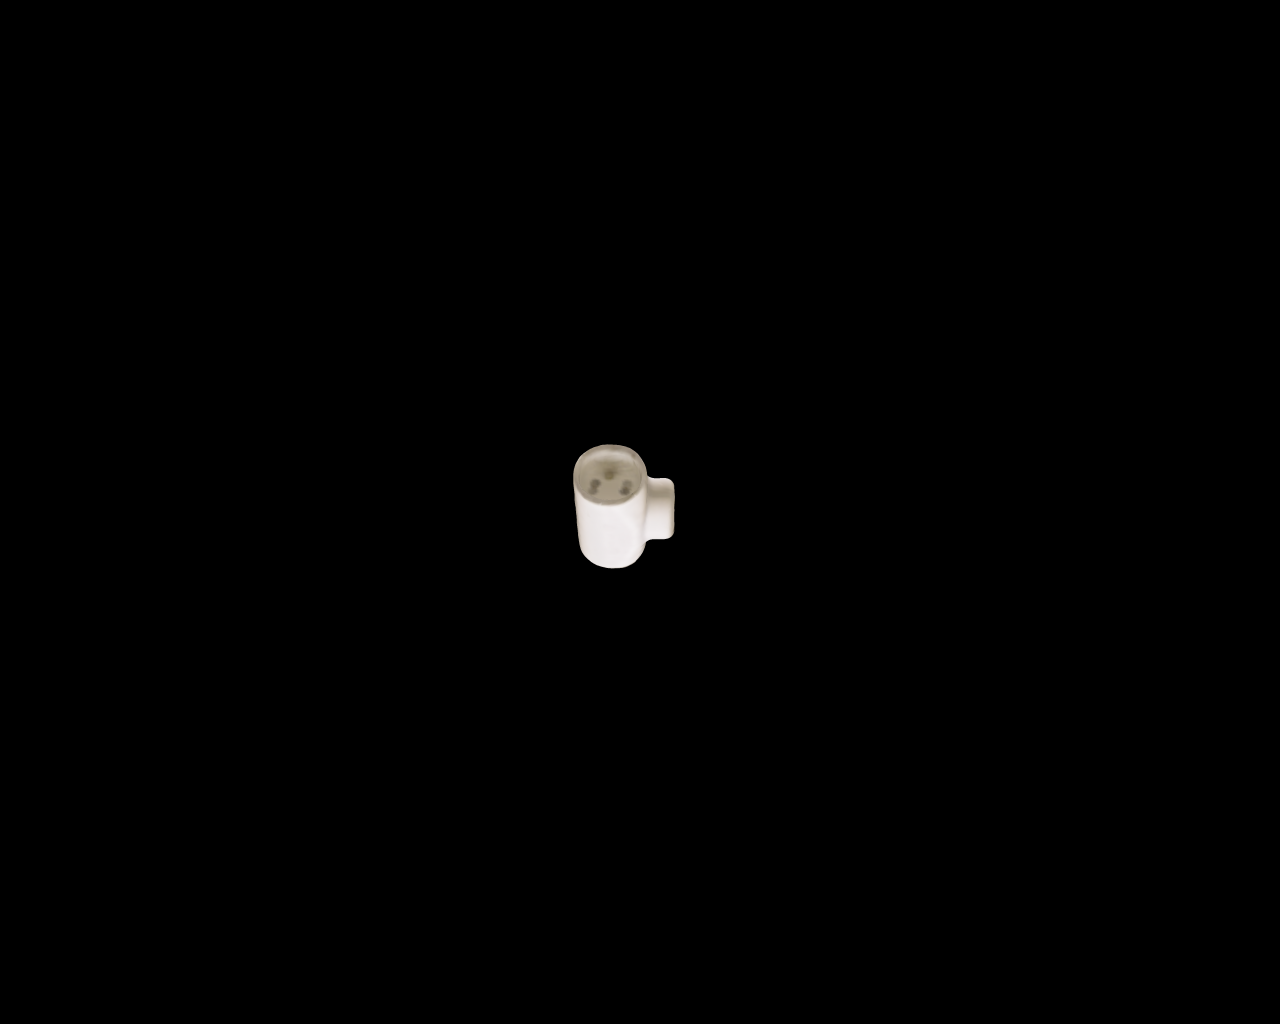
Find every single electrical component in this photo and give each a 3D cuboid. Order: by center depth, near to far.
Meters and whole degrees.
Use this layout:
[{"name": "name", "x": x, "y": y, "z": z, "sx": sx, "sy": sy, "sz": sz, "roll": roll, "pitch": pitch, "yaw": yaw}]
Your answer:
[{"name": "electrical component", "x": 0.001, "y": -0.003, "z": 0.650, "sx": 0.079, "sy": 0.044, "sz": 0.077, "roll": 0, "pitch": -32, "yaw": 0}]
